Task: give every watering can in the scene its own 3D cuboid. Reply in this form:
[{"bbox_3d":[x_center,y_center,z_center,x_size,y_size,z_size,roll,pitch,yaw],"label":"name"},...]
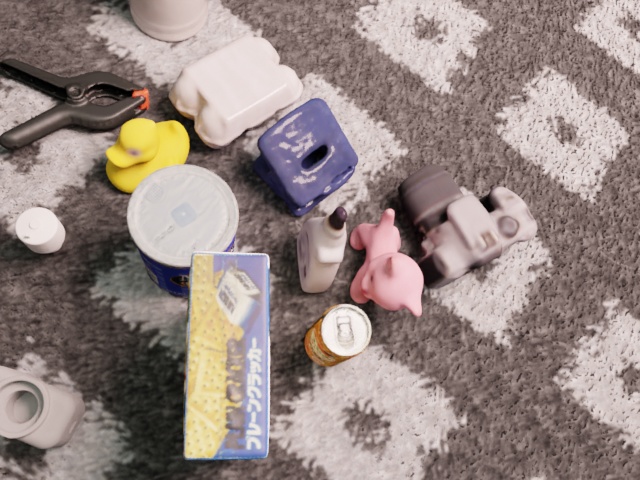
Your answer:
[{"bbox_3d":[-0.176,-0.337,0.673,0.173,0.194,0.101,-22,77,-16],"label":"watering can"}]

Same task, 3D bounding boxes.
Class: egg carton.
[{"bbox_3d":[-0.102,-0.183,0.704,0.150,0.069,0.107,-37,82,-19],"label":"egg carton"}]

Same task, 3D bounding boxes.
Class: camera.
[{"bbox_3d":[0.169,-0.032,0.691,0.143,0.100,0.137,-27,79,-18],"label":"camera"}]

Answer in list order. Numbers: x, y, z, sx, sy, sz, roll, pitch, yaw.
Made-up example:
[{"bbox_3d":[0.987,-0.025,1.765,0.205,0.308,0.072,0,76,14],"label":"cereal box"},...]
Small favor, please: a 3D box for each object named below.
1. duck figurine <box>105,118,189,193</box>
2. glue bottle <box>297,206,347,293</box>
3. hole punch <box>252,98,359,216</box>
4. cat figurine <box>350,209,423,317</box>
[{"bbox_3d":[-0.198,-0.108,0.652,0.105,0.086,0.077,-39,83,-19],"label":"duck figurine"},{"bbox_3d":[0.006,0.002,0.609,0.037,0.173,0.078,-1,72,-11],"label":"glue bottle"},{"bbox_3d":[-0.012,-0.099,0.682,0.109,0.091,0.101,-40,83,-20],"label":"hole punch"},{"bbox_3d":[0.077,0.028,0.644,0.067,0.117,0.128,2,72,-10],"label":"cat figurine"}]
